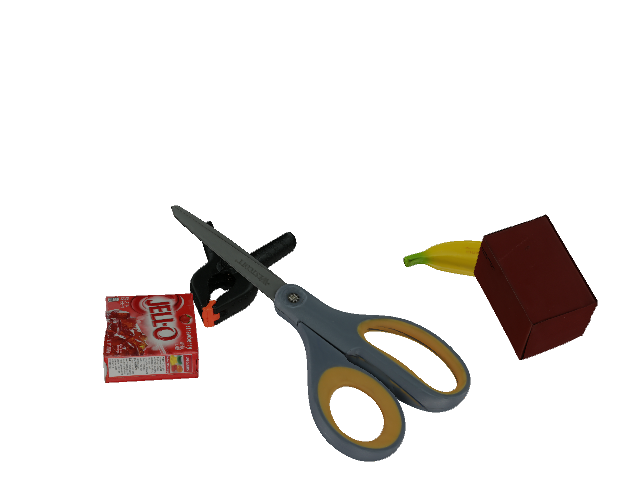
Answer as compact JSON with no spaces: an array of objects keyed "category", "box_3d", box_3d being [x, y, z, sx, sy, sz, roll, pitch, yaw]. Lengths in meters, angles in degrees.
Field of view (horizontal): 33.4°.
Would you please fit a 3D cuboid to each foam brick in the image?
[{"category":"foam brick","box_3d":[0.148,0.032,0.742,0.051,0.078,0.053,-17,-30,-11]}]

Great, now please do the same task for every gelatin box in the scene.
[{"category":"gelatin box","box_3d":[-0.136,0.076,0.858,0.073,0.030,0.089,-2,29,-8]}]

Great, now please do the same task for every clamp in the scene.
[{"category":"clamp","box_3d":[-0.095,0.036,1.255,0.120,0.039,0.171,-2,40,9]}]

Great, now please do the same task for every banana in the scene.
[{"category":"banana","box_3d":[0.186,0.033,1.090,0.198,0.037,0.069,12,39,34]}]

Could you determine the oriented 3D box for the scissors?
[{"category":"scissors","box_3d":[-0.018,0.051,0.584,0.202,0.096,0.016,24,-37,12]}]
